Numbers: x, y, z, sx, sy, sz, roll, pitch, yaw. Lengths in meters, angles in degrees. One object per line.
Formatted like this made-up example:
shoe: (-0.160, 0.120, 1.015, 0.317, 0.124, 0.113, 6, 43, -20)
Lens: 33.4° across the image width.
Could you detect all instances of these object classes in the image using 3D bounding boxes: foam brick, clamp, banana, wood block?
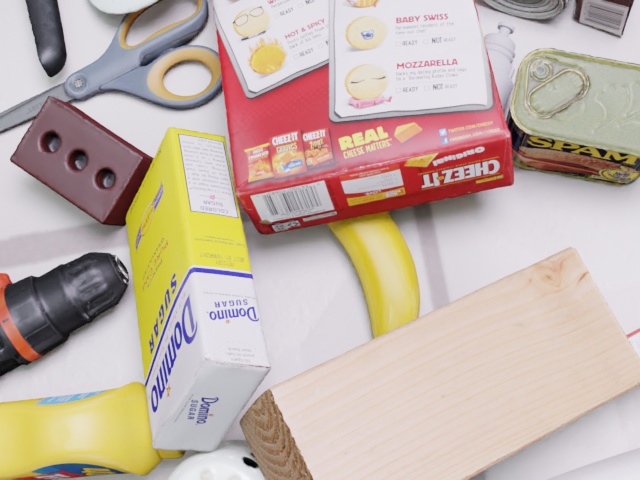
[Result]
foam brick: (-0.154, -0.051, 0.711, 0.078, 0.051, 0.053, 33, 92, 5)
clamp: (-0.225, -0.199, 0.762, 0.120, 0.039, 0.171, 6, 72, 4)
banana: (0.013, -0.005, 0.702, 0.069, 0.037, 0.198, -28, 77, -3)
wood block: (0.069, 0.093, 0.616, 0.205, 0.090, 0.091, -23, 76, -22)

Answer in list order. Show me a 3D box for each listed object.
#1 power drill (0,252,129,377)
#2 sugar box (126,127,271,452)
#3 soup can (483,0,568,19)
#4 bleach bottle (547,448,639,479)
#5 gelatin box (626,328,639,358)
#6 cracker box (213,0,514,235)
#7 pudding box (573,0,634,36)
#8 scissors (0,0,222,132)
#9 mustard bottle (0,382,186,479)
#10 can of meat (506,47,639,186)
power drill: (-0.240, 0.003, 0.707, 0.184, 0.057, 0.188, -29, 78, -1)
sugar box: (-0.078, 0.027, 0.641, 0.048, 0.093, 0.176, 10, 46, -24)
soup can: (0.148, -0.210, 0.720, 0.068, 0.068, 0.102, 19, 80, 8)
bleach bottle: (0.135, 0.187, 0.637, 0.251, 0.068, 0.102, -15, 84, 3)
gelatin box: (0.223, 0.057, 0.654, 0.089, 0.073, 0.030, -27, 78, -3)
cracker box: (0.021, -0.121, 0.683, 0.164, 0.072, 0.214, -12, 62, 6)
pudding box: (0.198, -0.198, 0.690, 0.039, 0.113, 0.090, 18, 80, 11)
scissors: (-0.150, -0.098, 0.746, 0.202, 0.016, 0.096, -40, 81, -1)
mustard bottle: (-0.160, 0.122, 0.658, 0.191, 0.096, 0.058, -7, 76, 3)
can of meat: (0.169, -0.075, 0.681, 0.102, 0.084, 0.057, 12, 79, 7)
